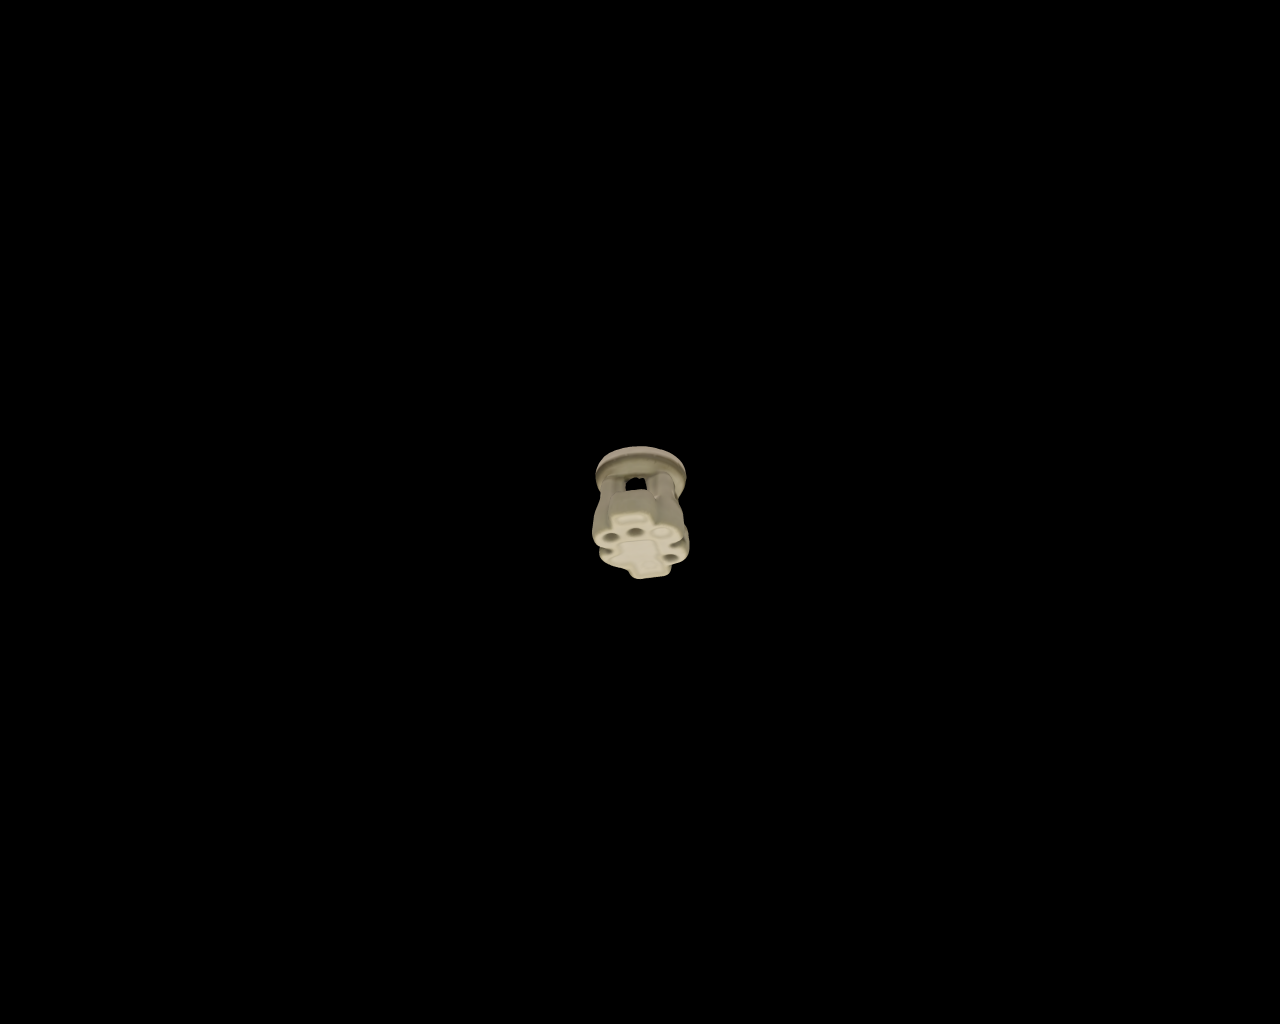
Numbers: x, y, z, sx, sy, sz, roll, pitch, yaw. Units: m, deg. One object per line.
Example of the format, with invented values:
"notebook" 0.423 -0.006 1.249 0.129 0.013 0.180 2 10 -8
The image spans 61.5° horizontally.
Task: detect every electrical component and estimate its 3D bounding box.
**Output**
"electrical component" 0.001 -0.003 0.650 0.058 0.057 0.078 -6 -32 9
